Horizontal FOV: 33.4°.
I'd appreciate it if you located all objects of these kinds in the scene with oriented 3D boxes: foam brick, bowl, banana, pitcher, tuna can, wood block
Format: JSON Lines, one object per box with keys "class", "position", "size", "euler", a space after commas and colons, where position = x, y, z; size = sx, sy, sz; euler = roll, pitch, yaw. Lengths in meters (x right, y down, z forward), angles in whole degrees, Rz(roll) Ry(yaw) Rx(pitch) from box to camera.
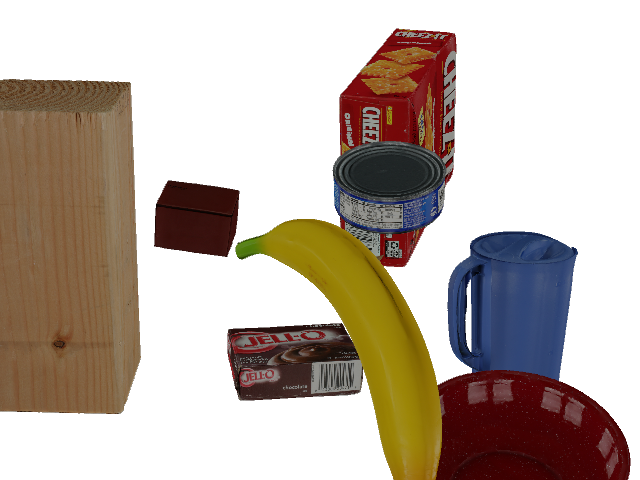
{"class": "foam brick", "position": [-0.124, -0.023, 1.081], "size": [0.078, 0.051, 0.053], "euler": [8, 32, 3]}
{"class": "bowl", "position": [0.140, 0.167, 0.780], "size": [0.162, 0.055, 0.162], "euler": [-1, 35, 0]}
{"class": "banana", "position": [0.023, 0.051, 0.612], "size": [0.037, 0.070, 0.198], "euler": [2, 43, -46]}
{"class": "pitcher", "position": [0.246, 0.118, 1.377], "size": [0.149, 0.243, 0.144], "euler": [5, 18, 16]}
{"class": "tuna can", "position": [0.052, -0.041, 0.813], "size": [0.086, 0.034, 0.086], "euler": [-2, 34, 1]}
{"class": "wood block", "position": [-0.174, 0.003, 0.712], "size": [0.091, 0.206, 0.090], "euler": [2, 21, -1]}

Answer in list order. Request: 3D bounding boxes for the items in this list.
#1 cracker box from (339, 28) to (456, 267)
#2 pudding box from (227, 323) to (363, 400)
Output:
{"class": "cracker box", "position": [0.079, -0.094, 1.020], "size": [0.072, 0.164, 0.213], "euler": [7, 28, 16]}
{"class": "pudding box", "position": [-0.025, 0.108, 0.969], "size": [0.113, 0.039, 0.090], "euler": [0, 17, -11]}
